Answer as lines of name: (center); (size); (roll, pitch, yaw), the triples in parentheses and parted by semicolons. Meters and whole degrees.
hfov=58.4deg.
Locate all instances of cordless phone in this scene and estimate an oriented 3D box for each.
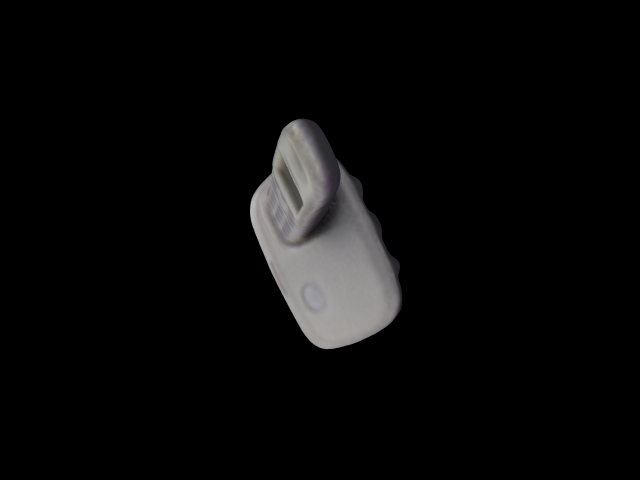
cordless phone: (0.004, 0.001, 0.400); (0.094, 0.185, 0.147); (-28, 83, -3)
